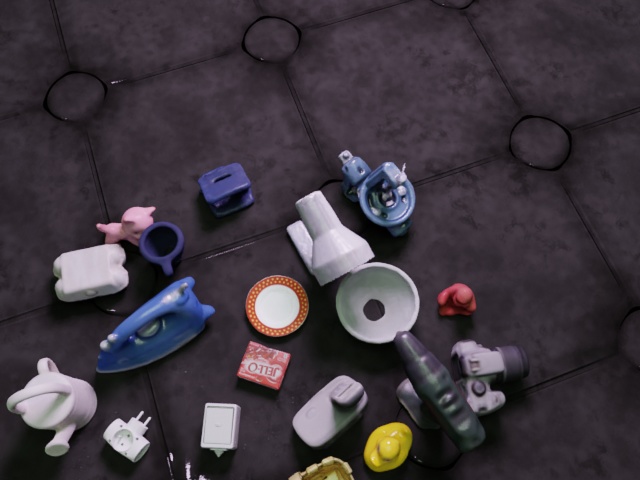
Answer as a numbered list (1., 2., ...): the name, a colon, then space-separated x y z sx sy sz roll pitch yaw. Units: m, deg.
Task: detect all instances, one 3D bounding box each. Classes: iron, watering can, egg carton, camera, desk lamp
1. iron: -0.342 0.170 1.117 0.258 0.141 0.118 -36 73 -12
2. watering can: -0.485 0.299 1.040 0.101 0.194 0.172 -41 74 -14
3. egg carton: -0.476 0.070 1.193 0.150 0.069 0.107 -13 70 -5
4. camera: 0.336 0.260 1.107 0.137 0.101 0.143 -7 69 -3
5. desk lamp: 0.010 0.004 1.142 0.118 0.213 0.203 -29 72 -10

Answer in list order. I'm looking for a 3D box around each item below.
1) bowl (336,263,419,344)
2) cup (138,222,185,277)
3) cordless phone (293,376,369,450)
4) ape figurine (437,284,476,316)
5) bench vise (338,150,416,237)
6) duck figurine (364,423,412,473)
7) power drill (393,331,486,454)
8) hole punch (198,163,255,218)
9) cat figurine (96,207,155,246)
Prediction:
1. bowl: 0.115 0.135 1.168 0.167 0.075 0.167 0 69 0
2. cup: -0.317 0.031 1.195 0.092 0.095 0.117 -17 70 -6
3. cordless phone: 0.021 0.310 1.042 0.148 0.185 0.094 -42 75 -14
4. ape figurine: 0.284 0.120 1.164 0.077 0.092 0.076 34 73 12
5. bench vise: 0.109 -0.111 1.183 0.207 0.220 0.121 30 72 11
6. duck figurine: 0.130 0.386 1.067 0.105 0.086 0.077 -38 74 -13
7. power drill: 0.199 0.279 1.042 0.076 0.208 0.229 -35 73 -12
8. hole punch: -0.210 -0.118 1.253 0.109 0.091 0.101 -25 71 -9
9. cat figurine: -0.403 -0.030 1.205 0.128 0.118 0.067 -7 69 -3
